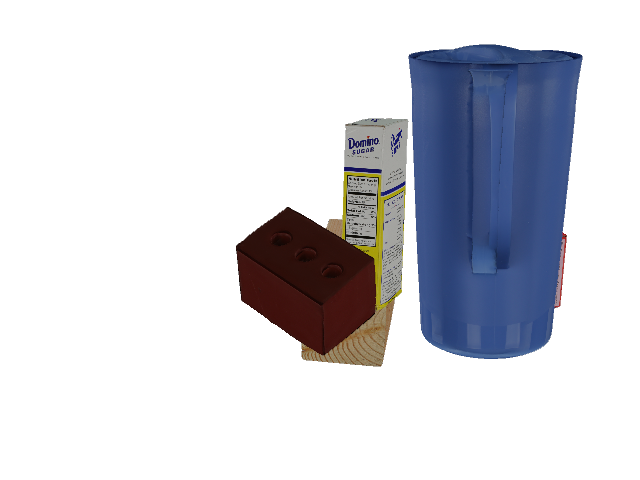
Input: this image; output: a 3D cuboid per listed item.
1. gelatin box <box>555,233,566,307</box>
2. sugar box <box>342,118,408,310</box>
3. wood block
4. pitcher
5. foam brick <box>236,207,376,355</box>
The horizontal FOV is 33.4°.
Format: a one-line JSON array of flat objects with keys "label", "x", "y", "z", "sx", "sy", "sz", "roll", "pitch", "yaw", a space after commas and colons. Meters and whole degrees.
[{"label": "gelatin box", "x": 0.228, "y": 0.020, "z": 1.138, "sx": 0.030, "sy": 0.089, "sz": 0.073, "roll": -12, "pitch": 29, "yaw": -17}, {"label": "sugar box", "x": 0.051, "y": -0.027, "z": 1.026, "sx": 0.048, "sy": 0.176, "sz": 0.093, "roll": 2, "pitch": 10, "yaw": 18}, {"label": "wood block", "x": 0.039, "y": 0.054, "z": 1.222, "sx": 0.091, "sy": 0.090, "sz": 0.206, "roll": 4, "pitch": 22, "yaw": 7}, {"label": "pitcher", "x": 0.134, "y": -0.031, "z": 0.847, "sx": 0.149, "sy": 0.243, "sz": 0.145, "roll": -11, "pitch": 17, "yaw": -34}, {"label": "foam brick", "x": -0.009, "y": 0.026, "z": 0.693, "sx": 0.078, "sy": 0.051, "sz": 0.052, "roll": 31, "pitch": 52, "yaw": 29}]
